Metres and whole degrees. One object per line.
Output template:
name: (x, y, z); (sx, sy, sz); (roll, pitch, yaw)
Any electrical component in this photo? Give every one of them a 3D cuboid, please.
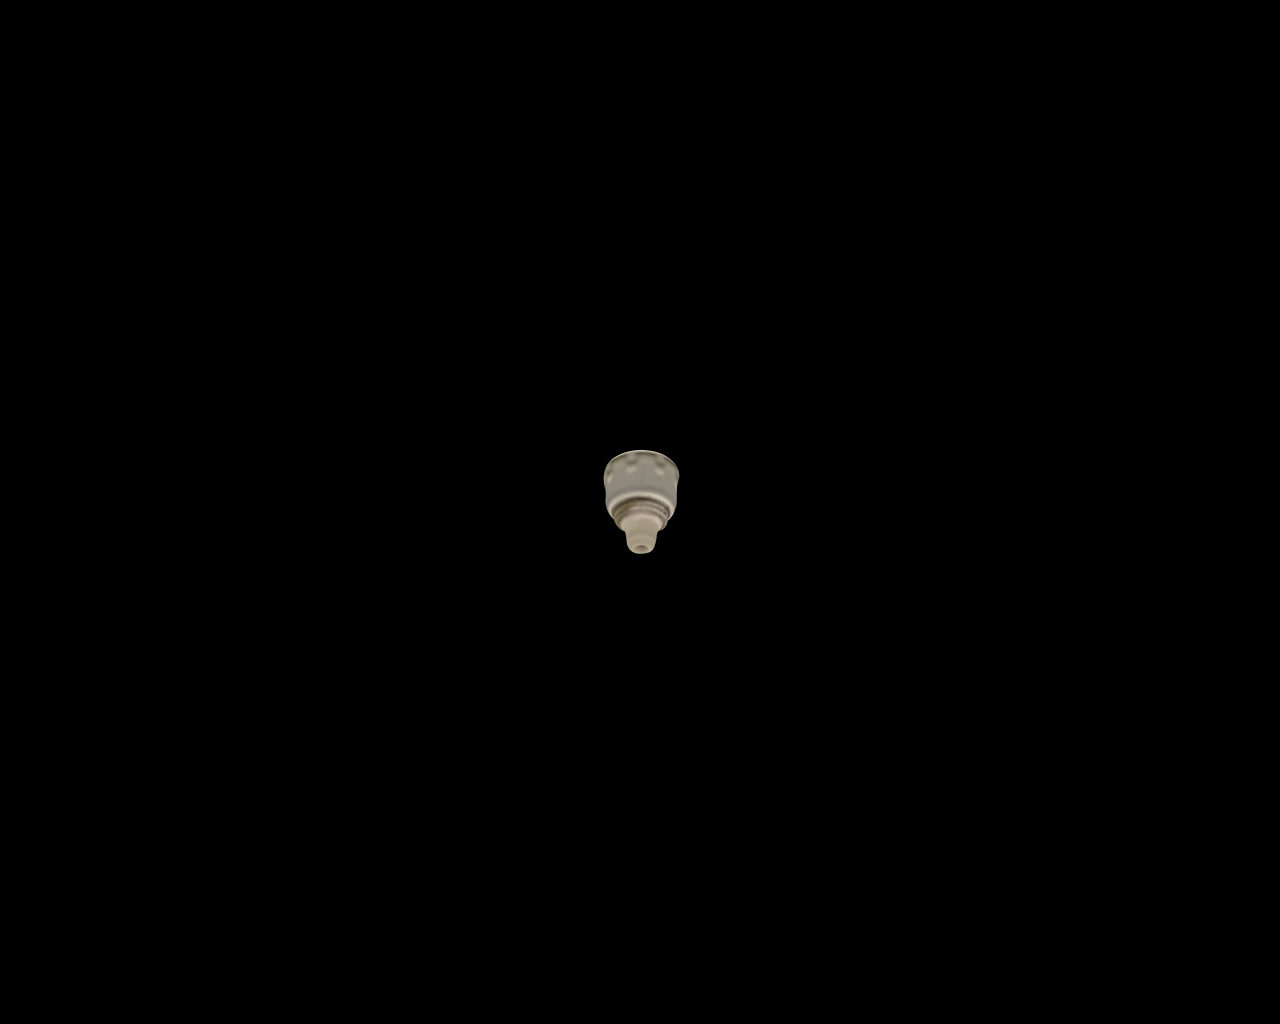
electrical component: (0.001, -0.003, 0.650); (0.048, 0.062, 0.048); (0, -34, 0)
